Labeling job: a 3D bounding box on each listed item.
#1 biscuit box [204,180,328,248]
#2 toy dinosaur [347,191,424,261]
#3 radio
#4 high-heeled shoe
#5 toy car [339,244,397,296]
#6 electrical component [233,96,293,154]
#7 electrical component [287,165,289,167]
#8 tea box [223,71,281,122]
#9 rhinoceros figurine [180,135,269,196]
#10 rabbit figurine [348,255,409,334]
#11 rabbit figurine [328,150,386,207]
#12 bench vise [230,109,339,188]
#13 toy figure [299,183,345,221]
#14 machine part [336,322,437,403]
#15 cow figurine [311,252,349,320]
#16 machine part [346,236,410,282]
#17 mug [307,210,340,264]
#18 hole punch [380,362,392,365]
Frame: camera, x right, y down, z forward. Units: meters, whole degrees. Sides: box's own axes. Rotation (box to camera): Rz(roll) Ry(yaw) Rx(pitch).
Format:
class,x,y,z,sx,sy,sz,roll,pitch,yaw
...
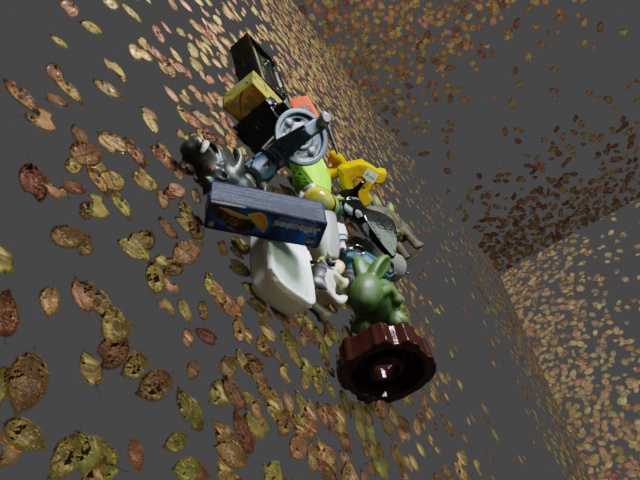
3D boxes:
class,x,y,z,sx,sy,sz,roll,pitch,yaw
biscuit box,-0.090,-0.042,0.906,0.203,0.059,0.063,10,38,-16
toy dinosaur,0.168,-0.051,1.596,0.471,0.105,0.199,22,32,-49
radio,-0.163,-0.446,1.464,0.131,0.073,0.230,34,31,-46
high-heeled shoe,0.105,-0.033,1.338,0.086,0.145,0.249,-1,58,-30
toy car,0.094,0.083,1.223,0.161,0.109,0.103,32,54,-33
electrical component,-0.110,-0.254,1.211,0.114,0.134,0.058,49,22,-15
electrical component,-0.086,-0.246,1.381,0.074,0.048,0.119,41,27,-38
tea box,-0.137,-0.300,1.274,0.169,0.098,0.068,45,24,-34
rhinoceros figurine,-0.171,-0.108,0.958,0.190,0.073,0.112,49,32,-25
rabbit figurine,0.112,0.108,1.087,0.170,0.121,0.159,44,46,-67
rabbit figurine,0.083,-0.174,1.490,0.162,0.121,0.173,21,14,-9
bench vise,-0.060,-0.189,1.066,0.224,0.241,0.128,-31,97,-30
toy figure,0.011,-0.082,1.276,0.180,0.089,0.082,31,73,-66
machine part,0.117,0.222,0.970,0.179,0.179,0.056,44,22,-32
cow figurine,0.005,0.076,1.081,0.098,0.068,0.167,44,22,-16
machine part,0.136,0.049,1.350,0.243,0.079,0.079,21,39,-38
mug,-0.002,-0.004,1.166,0.109,0.081,0.107,11,59,-49
hole punch,0.151,0.254,1.135,0.116,0.092,0.142,24,15,22
